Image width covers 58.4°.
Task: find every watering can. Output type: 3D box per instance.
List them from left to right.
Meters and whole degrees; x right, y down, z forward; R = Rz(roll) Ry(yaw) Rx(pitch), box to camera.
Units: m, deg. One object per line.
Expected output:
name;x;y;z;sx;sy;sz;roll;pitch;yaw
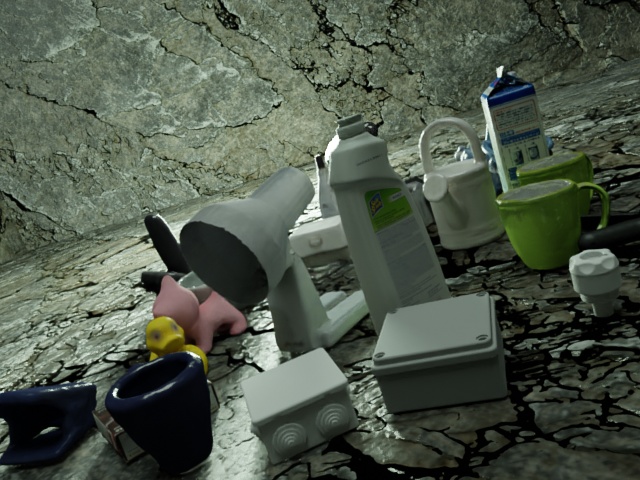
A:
watering can;0.209;-0.089;0.868;0.100;0.194;0.173;-15;14;14

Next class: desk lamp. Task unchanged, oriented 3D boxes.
desk lamp;-0.046;0.029;0.696;0.117;0.214;0.204;-7;18;41

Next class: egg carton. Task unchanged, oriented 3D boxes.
egg carton;0.010;0.004;1.037;0.150;0.069;0.107;-14;14;20

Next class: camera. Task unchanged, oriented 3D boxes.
camera;0.163;-0.082;1.105;0.137;0.101;0.142;-28;16;-35

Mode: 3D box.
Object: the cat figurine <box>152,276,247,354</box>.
cat figurine;-0.179;0.099;0.806;0.067;0.118;0.128;-3;20;47

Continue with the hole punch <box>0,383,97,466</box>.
hole punch;-0.325;0.197;0.668;0.108;0.091;0.101;-13;14;21

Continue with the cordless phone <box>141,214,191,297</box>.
cordless phone;-0.277;0.038;1.035;0.094;0.185;0.147;-30;17;-38

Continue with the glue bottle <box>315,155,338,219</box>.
glue bottle;0.023;-0.092;1.175;0.037;0.173;0.077;-28;17;-35

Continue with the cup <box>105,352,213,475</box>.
cup;-0.146;0.165;0.542;0.092;0.095;0.117;-27;16;-32

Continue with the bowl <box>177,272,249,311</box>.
bowl;-0.147;0.077;0.942;0.167;0.075;0.167;-18;13;5

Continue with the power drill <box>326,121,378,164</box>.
power drill;0.088;-0.143;1.217;0.076;0.208;0.229;-23;14;-19

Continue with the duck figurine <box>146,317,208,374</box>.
duck figurine;-0.195;0.139;0.735;0.078;0.086;0.104;-27;15;-30

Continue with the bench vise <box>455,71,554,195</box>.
bench vise;0.317;-0.181;1.035;0.206;0.220;0.122;-7;18;41
